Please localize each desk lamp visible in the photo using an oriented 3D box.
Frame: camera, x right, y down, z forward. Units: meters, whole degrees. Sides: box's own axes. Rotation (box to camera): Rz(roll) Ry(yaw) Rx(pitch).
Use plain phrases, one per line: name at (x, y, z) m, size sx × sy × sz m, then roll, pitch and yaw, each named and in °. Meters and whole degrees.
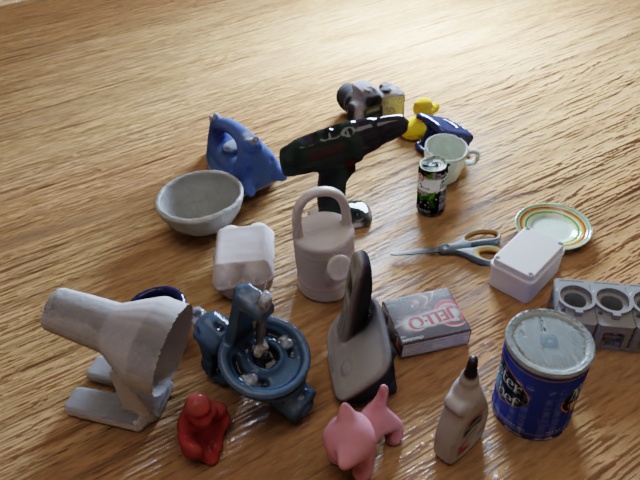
desk lamp at (-0.258, 0.153, 0.745) m, size 0.203 × 0.214 × 0.118 m, roll 6°, pitch 42°, yaw 13°

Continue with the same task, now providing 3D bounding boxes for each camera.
camera at (0.110, -0.336, 1.360) m, size 0.143 × 0.101 × 0.136 m, roll -23°, pitch 44°, yaw -19°

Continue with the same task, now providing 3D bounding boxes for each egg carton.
egg carton at (-0.130, 0.032, 0.983) m, size 0.107 × 0.069 × 0.150 m, roll -6°, pitch 41°, yaw -1°

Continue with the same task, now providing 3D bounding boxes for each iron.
iron at (-0.182, -0.196, 1.197) m, size 0.119 × 0.142 × 0.257 m, roll -30°, pitch 46°, yaw -26°

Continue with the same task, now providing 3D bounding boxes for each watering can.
watering can at (0.010, 0.003, 0.907) m, size 0.101 × 0.194 × 0.172 m, roll -29°, pitch 46°, yaw -25°

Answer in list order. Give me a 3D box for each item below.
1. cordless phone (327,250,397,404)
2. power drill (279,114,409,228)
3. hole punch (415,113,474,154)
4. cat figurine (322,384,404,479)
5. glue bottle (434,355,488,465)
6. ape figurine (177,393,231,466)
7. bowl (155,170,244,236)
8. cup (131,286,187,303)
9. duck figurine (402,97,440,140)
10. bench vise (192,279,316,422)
cordless phone at (0.054, 0.118, 0.777) m, size 0.094 × 0.185 × 0.147 m, roll -9°, pitch 41°, yaw -4°
power drill at (0.046, -0.121, 1.036) m, size 0.229 × 0.209 × 0.075 m, roll -9°, pitch 41°, yaw -4°
hole punch at (0.266, -0.232, 1.232) m, size 0.101 × 0.091 × 0.108 m, roll -22°, pitch 44°, yaw -19°
cat figurine at (0.048, 0.231, 0.698) m, size 0.067 × 0.118 × 0.128 m, roll 25°, pitch 49°, yaw 30°
glue bottle at (0.173, 0.196, 0.684) m, size 0.078 × 0.173 × 0.037 m, roll -35°, pitch 49°, yaw -30°
ape figurine at (-0.153, 0.233, 0.736) m, size 0.078 × 0.092 × 0.076 m, roll -33°, pitch 48°, yaw -28°
bowl at (-0.224, -0.059, 1.093) m, size 0.167 × 0.075 × 0.167 m, roll -3°, pitch 41°, yaw 3°
cup at (-0.242, 0.140, 0.850) m, size 0.091 × 0.095 × 0.118 m, roll 14°, pitch 44°, yaw 21°
duck figurine at (0.227, -0.279, 1.295) m, size 0.105 × 0.086 × 0.077 m, roll -17°, pitch 42°, yaw -14°
bench vise at (-0.108, 0.132, 0.749) m, size 0.207 × 0.220 × 0.121 m, roll 10°, pitch 43°, yaw 17°
